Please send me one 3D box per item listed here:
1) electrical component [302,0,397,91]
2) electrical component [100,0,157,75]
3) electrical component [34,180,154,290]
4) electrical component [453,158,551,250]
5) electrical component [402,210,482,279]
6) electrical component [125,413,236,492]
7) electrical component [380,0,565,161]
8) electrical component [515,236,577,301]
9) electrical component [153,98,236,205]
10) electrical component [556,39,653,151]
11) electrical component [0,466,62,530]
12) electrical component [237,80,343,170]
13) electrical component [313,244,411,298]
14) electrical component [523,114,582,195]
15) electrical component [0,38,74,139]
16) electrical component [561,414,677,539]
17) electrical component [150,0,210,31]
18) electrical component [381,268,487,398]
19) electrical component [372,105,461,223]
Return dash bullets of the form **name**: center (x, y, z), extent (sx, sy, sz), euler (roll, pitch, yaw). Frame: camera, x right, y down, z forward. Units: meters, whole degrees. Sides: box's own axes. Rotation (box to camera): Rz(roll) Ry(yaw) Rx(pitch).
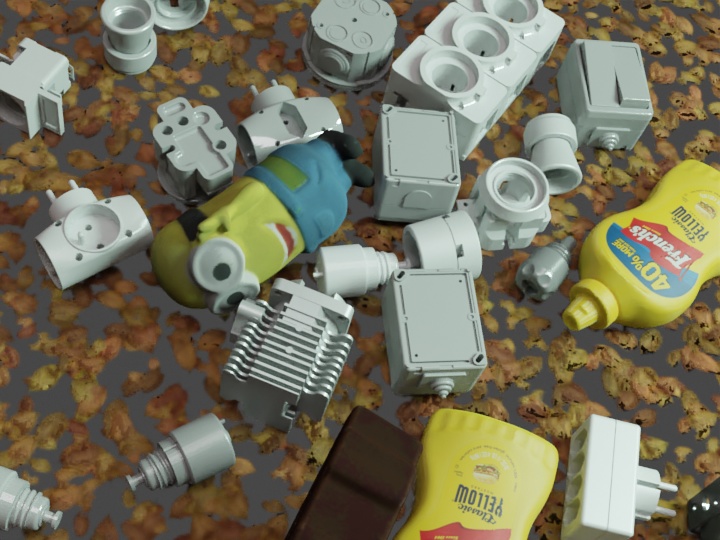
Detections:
- **electrical component**: center (-0.008, -0.200, 0.931), extent (0.080, 0.051, 0.080), euler (4, 61, -8)
- **electrical component**: center (-0.192, -0.196, 0.895), extent (0.045, 0.055, 0.045), euler (4, 61, -7)
- **electrical component**: center (-0.208, -0.035, 0.809), extent (0.077, 0.044, 0.079), euler (-28, 69, -22)
- **electrical component**: center (0.119, -0.054, 0.869), extent (0.078, 0.057, 0.058), euler (-4, 62, -12)
- **electrical component**: center (0.063, -0.015, 0.840), extent (0.047, 0.055, 0.055), euler (-13, 64, -12)
- **electrical component**: center (-0.122, 0.129, 0.736), extent (0.078, 0.040, 0.040), euler (-24, 68, -21)
- **electrical component**: center (0.100, -0.182, 0.934), extent (0.089, 0.061, 0.150), euler (35, 61, 10)
- **electrical component**: center (0.153, -0.005, 0.861), extent (0.035, 0.035, 0.061), euler (39, 60, 12)
- **electrical component**: center (-0.130, -0.087, 0.844), extent (0.058, 0.057, 0.078), euler (-29, 70, -23)
- **electrical component**: center (0.214, -0.149, 0.936), extent (0.062, 0.061, 0.096), euler (2, 61, -9)
- **electrical component**: center (-0.234, 0.151, 0.704), extent (0.078, 0.040, 0.040), euler (20, 60, 1)
- **electrical component**: center (-0.065, -0.124, 0.884), extent (0.077, 0.043, 0.079), euler (-20, 66, -19)
- **electrical component**: center (0.000, 0.000, 0.828), extent (0.078, 0.040, 0.040), euler (-5, 62, -13)
- **electrical component**: center (0.162, -0.098, 0.908), extent (0.045, 0.045, 0.055), euler (4, 60, -8)
- **electrical component**: center (-0.268, -0.148, 0.864), extent (0.081, 0.042, 0.063), euler (27, 59, 5)
- **electrical component**: center (0.190, 0.157, 0.770), extent (0.076, 0.047, 0.083), euler (14, 60, -2)
- **electrical component**: center (-0.161, -0.245, 0.927), extent (0.078, 0.058, 0.057), euler (-7, 60, -13)
- **electrical component**: center (0.053, 0.053, 0.796), extent (0.062, 0.061, 0.096), euler (-1, 62, -11)
- **electrical component**: center (0.043, -0.088, 0.876), extent (0.062, 0.061, 0.096), euler (4, 53, -8)
